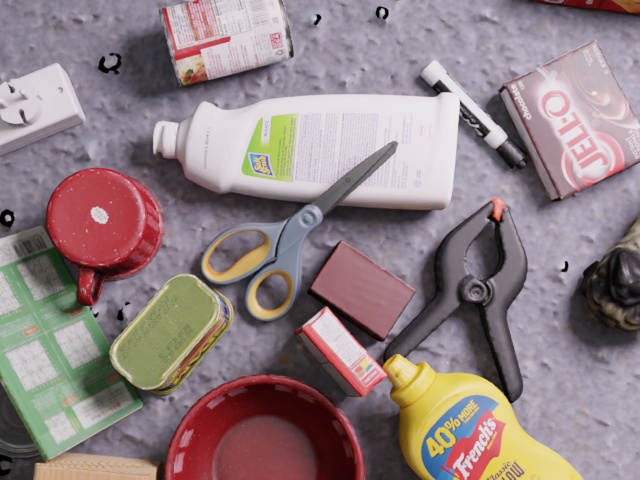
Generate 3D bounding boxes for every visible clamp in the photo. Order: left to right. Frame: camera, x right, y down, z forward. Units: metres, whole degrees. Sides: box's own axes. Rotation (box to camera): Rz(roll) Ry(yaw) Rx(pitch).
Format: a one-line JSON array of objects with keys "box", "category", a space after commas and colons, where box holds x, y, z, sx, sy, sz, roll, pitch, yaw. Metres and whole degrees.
[{"box": [0.138, 0.053, 0.905, 0.120, 0.039, 0.171, 24, 91, -6], "category": "clamp"}]

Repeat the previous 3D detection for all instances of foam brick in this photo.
[{"box": [0.034, 0.043, 0.895, 0.078, 0.053, 0.051, 34, 85, 2], "category": "foam brick"}]

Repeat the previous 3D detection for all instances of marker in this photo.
[{"box": [0.135, -0.107, 0.927, 0.020, 0.020, 0.121, -43, 88, -5], "category": "marker"}]

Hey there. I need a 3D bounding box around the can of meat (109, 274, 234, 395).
[{"box": [-0.121, 0.076, 0.872, 0.057, 0.084, 0.102, 40, 84, 5], "category": "can of meat"}]

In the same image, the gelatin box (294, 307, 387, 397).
[{"box": [0.016, 0.092, 0.872, 0.030, 0.089, 0.073, -41, 88, -9], "category": "gelatin box"}]

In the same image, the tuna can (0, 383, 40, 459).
[{"box": [-0.244, 0.138, 0.888, 0.086, 0.034, 0.086, 0, 85, -2], "category": "tuna can"}]

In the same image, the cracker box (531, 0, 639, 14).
[{"box": [0.300, -0.280, 0.920, 0.213, 0.072, 0.164, 8, 84, 0], "category": "cracker box"}]

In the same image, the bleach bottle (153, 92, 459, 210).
[{"box": [-0.013, -0.083, 0.900, 0.251, 0.068, 0.102, 5, 86, 1], "category": "bleach bottle"}]

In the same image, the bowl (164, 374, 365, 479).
[{"box": [-0.045, 0.191, 0.879, 0.162, 0.055, 0.162, 0, 85, -2], "category": "bowl"}]

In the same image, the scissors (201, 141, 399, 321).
[{"box": [-0.006, 0.001, 0.881, 0.202, 0.016, 0.096, -24, 100, 19], "category": "scissors"}]

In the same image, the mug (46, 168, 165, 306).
[{"box": [-0.181, -0.003, 0.878, 0.093, 0.081, 0.117, 15, 85, -1], "category": "mug"}]

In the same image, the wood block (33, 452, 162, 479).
[{"box": [-0.185, 0.281, 0.850, 0.091, 0.090, 0.206, 5, 85, 0], "category": "wood block"}]

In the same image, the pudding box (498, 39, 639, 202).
[{"box": [0.219, -0.101, 0.919, 0.090, 0.039, 0.113, -26, 87, -4], "category": "pudding box"}]

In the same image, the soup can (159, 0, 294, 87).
[{"box": [-0.079, -0.174, 0.903, 0.102, 0.068, 0.068, -15, 86, -3], "category": "soup can"}]

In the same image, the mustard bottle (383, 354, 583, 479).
[{"box": [0.122, 0.166, 0.871, 0.096, 0.058, 0.191, -44, 96, -2], "category": "mustard bottle"}]
